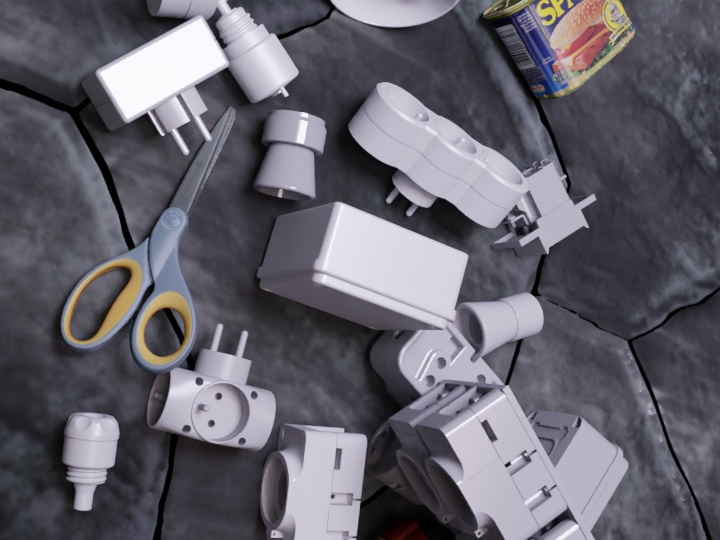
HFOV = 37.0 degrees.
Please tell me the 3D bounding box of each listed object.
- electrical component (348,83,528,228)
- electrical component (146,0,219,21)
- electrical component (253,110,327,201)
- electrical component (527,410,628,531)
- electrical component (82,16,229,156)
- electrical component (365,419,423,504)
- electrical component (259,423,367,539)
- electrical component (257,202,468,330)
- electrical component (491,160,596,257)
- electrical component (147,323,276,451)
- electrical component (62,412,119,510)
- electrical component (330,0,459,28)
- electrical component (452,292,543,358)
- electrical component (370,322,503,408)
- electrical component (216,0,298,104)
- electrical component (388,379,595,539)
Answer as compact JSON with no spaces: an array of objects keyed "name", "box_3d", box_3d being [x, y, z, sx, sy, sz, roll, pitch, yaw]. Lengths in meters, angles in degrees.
[{"name":"electrical component","box_3d":[0.049,-0.072,0.802,0.138,0.052,0.073,31,117,-16]},{"name":"electrical component","box_3d":[-0.136,-0.238,0.713,0.074,0.052,0.138,-2,90,-26]},{"name":"electrical component","box_3d":[-0.049,-0.080,0.758,0.045,0.045,0.055,12,84,-25]},{"name":"electrical component","box_3d":[0.145,0.171,0.832,0.057,0.078,0.113,41,73,-17]},{"name":"electrical component","box_3d":[-0.127,-0.114,0.719,0.083,0.047,0.075,-35,104,-22]},{"name":"electrical component","box_3d":[0.038,0.140,0.795,0.047,0.055,0.055,41,73,-24]},{"name":"electrical component","box_3d":[-0.035,0.157,0.760,0.056,0.050,0.089,8,86,-26]},{"name":"electrical component","box_3d":[0.000,0.000,0.747,0.109,0.109,0.056,21,78,-24]},{"name":"electrical component","box_3d":[0.140,-0.049,0.852,0.081,0.042,0.063,-31,99,-23]},{"name":"electrical component","box_3d":[-0.097,0.077,0.734,0.077,0.044,0.079,18,81,-25]},{"name":"electrical component","box_3d":[-0.177,0.125,0.701,0.035,0.035,0.061,8,89,-26]},{"name":"electrical component","box_3d":[0.029,-0.221,0.770,0.099,0.099,0.064,20,75,-24]},{"name":"electrical component","box_3d":[0.110,0.040,0.837,0.065,0.044,0.044,-13,95,-30]},{"name":"electrical component","box_3d":[0.056,0.079,0.800,0.053,0.059,0.095,-47,108,-18]},{"name":"electrical component","box_3d":[-0.076,-0.153,0.748,0.040,0.040,0.078,-39,105,-21]},{"name":"electrical component","box_3d":[0.097,0.170,0.716,0.060,0.105,0.186,-32,96,-17]}]
